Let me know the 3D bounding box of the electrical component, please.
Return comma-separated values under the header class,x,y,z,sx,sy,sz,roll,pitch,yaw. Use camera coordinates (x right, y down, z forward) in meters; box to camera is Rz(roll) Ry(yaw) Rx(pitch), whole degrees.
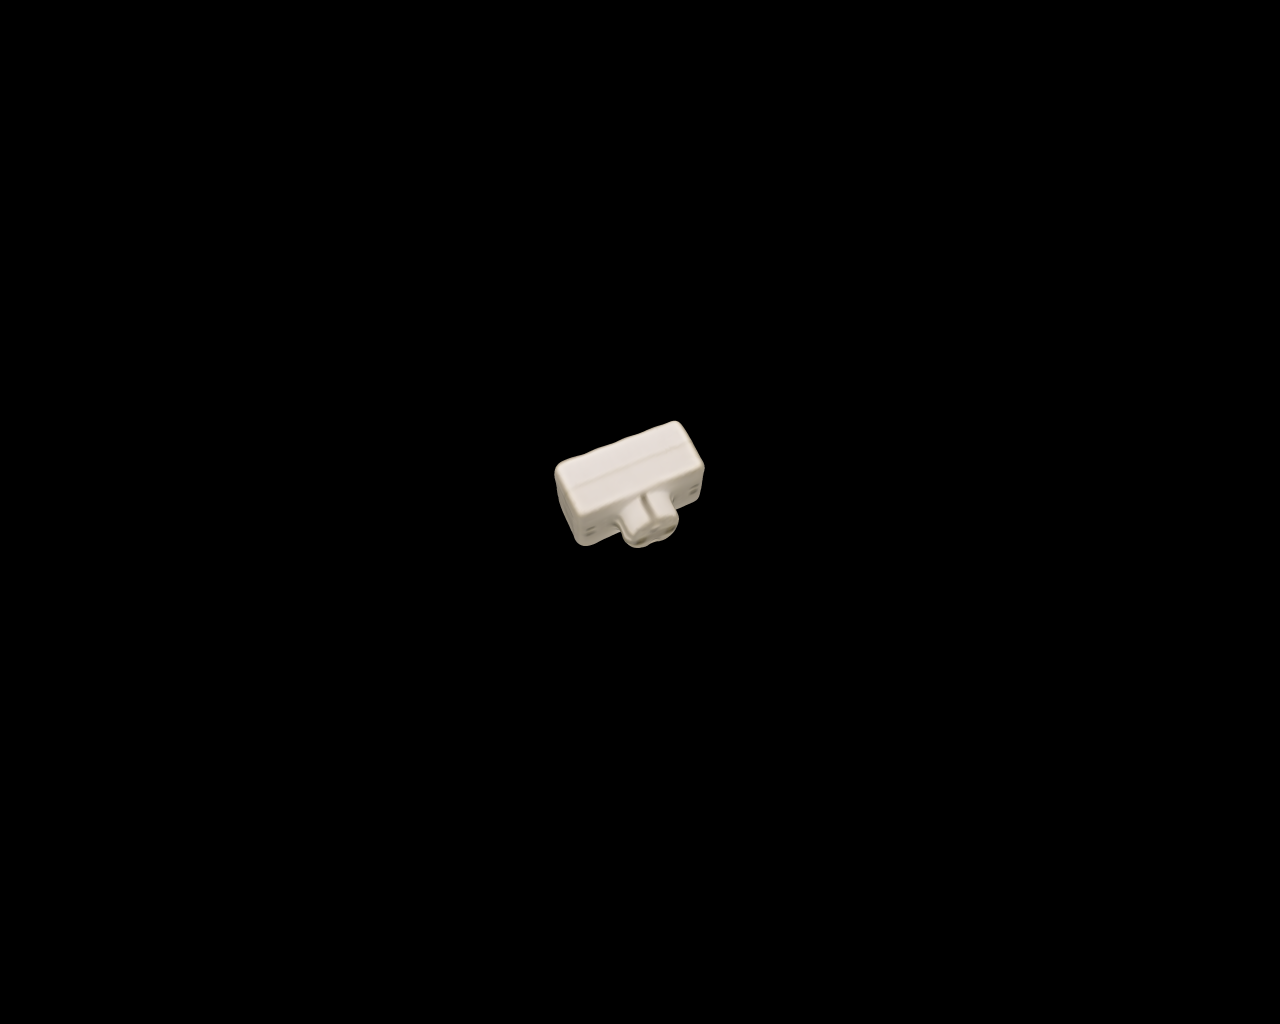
class,x,y,z,sx,sy,sz,roll,pitch,yaw
electrical component,0.001,-0.003,0.650,0.083,0.076,0.047,-22,-25,-10
